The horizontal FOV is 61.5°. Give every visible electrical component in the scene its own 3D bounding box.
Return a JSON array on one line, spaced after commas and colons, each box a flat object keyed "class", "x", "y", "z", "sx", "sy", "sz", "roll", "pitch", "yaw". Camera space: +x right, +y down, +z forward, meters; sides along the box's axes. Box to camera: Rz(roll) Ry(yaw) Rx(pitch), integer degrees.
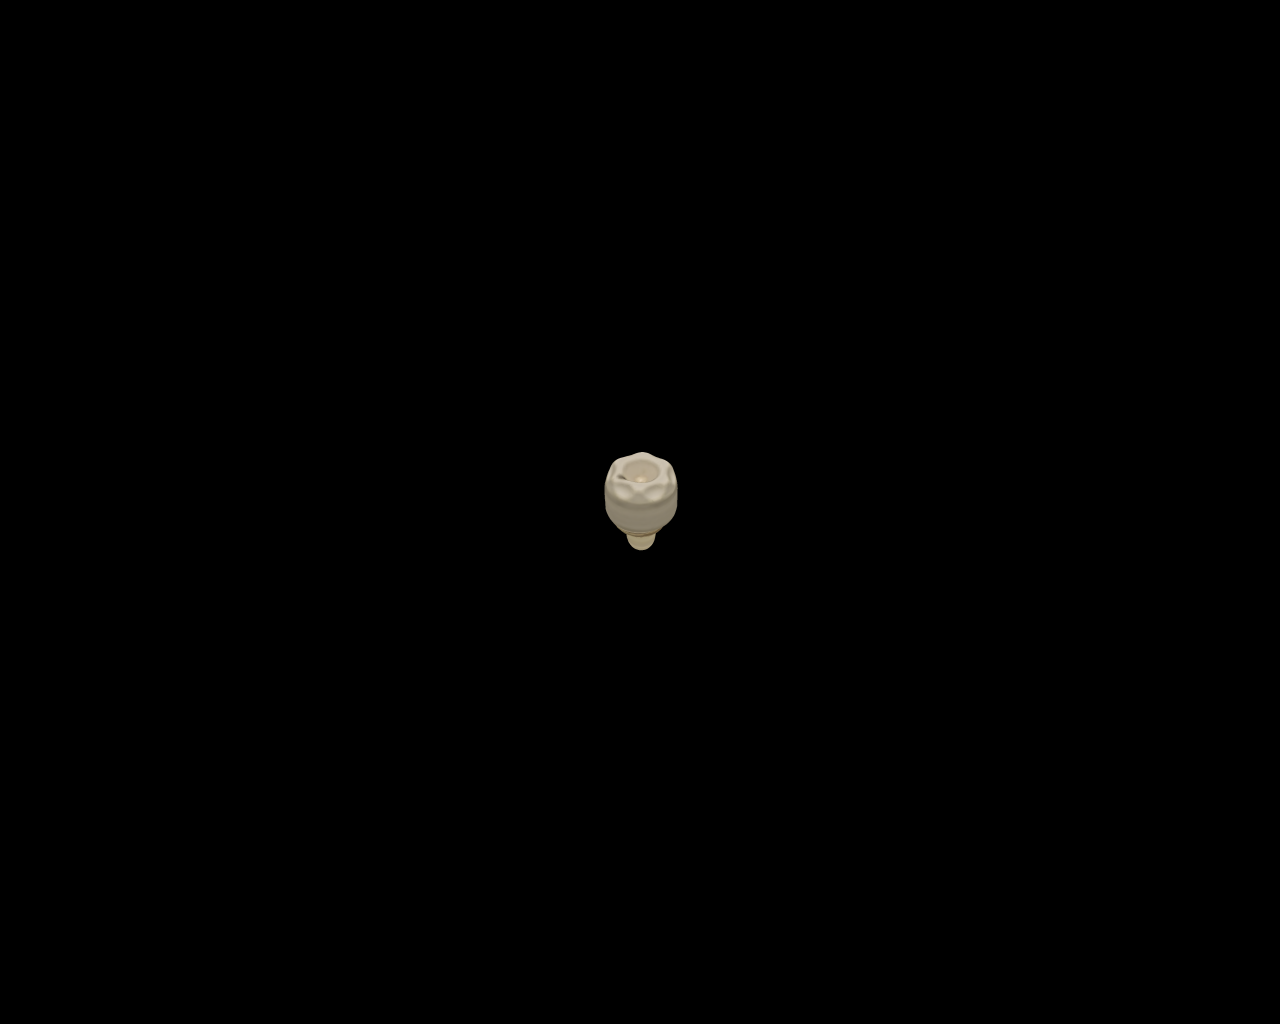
[{"class": "electrical component", "x": 0.001, "y": -0.003, "z": 0.650, "sx": 0.043, "sy": 0.062, "sz": 0.043, "roll": 0, "pitch": 42, "yaw": 0}]
